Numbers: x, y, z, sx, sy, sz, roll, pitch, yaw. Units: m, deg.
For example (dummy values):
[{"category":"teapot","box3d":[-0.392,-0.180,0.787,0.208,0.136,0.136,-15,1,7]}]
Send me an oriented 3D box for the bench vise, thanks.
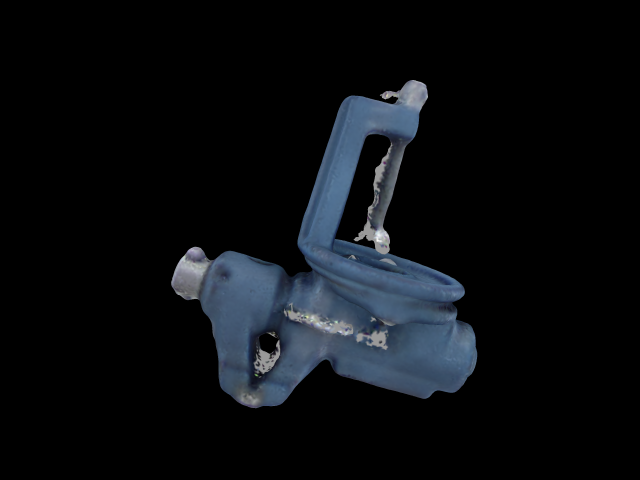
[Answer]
[{"category":"bench vise","box3d":[0.007,0.003,0.389,0.208,0.220,0.121,-2,8,-18]}]
